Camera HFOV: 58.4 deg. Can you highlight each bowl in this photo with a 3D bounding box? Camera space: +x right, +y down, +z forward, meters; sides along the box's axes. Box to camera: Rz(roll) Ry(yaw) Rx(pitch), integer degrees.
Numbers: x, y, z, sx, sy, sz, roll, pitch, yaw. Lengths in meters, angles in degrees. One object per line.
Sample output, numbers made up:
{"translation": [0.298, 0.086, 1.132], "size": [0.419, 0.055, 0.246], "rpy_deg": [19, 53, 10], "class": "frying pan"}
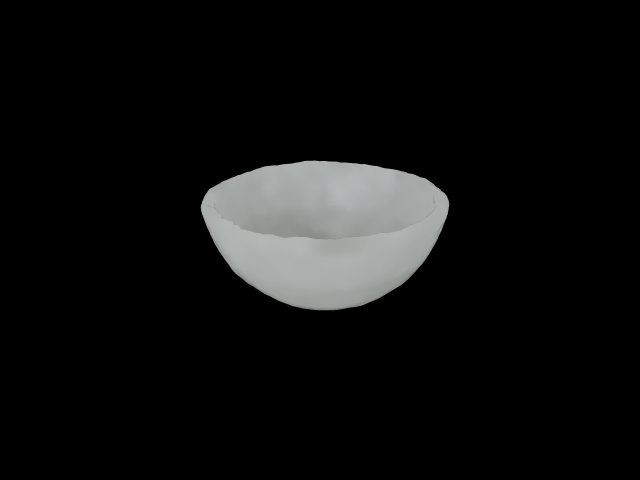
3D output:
{"translation": [0.004, 0.001, 0.400], "size": [0.167, 0.075, 0.167], "rpy_deg": [0, 23, 0], "class": "bowl"}
